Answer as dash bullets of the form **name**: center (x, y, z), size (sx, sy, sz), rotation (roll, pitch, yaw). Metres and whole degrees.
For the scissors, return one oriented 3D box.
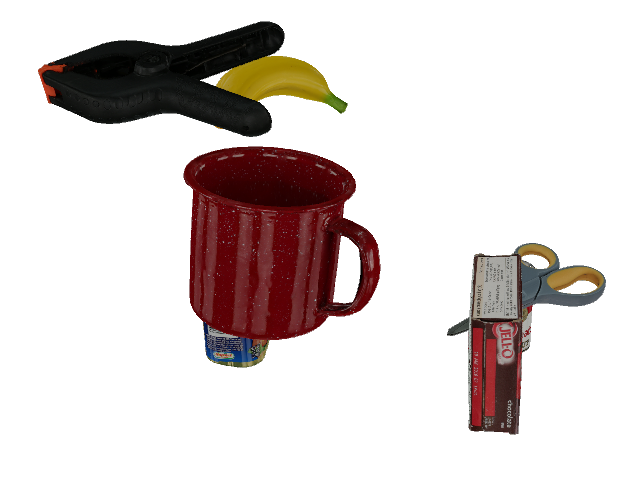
- **scissors**: center (0.168, 0.040, 0.950), size (0.201, 0.016, 0.096), rotation (-8, 36, -31)

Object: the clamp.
- **clamp**: center (-0.105, -0.117, 0.741), size (0.171, 0.039, 0.120), rotation (7, 37, 10)

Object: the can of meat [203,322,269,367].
- **can of meat**: center (-0.069, 0.048, 0.923), size (0.057, 0.084, 0.102), rotation (3, 29, 9)

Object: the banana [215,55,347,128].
- **banana**: center (-0.047, -0.142, 0.994), size (0.070, 0.037, 0.197), rotation (42, 33, 21)

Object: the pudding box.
- **pudding box**: center (0.126, 0.071, 0.766), size (0.039, 0.090, 0.113), rotation (1, 23, 7)

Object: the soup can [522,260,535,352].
- **soup can**: center (0.225, 0.080, 1.305), size (0.068, 0.102, 0.068), rotation (0, 19, 0)

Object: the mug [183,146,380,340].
- **mug**: center (-0.020, 0.005, 0.584), size (0.117, 0.081, 0.093), rotation (18, 27, 25)
